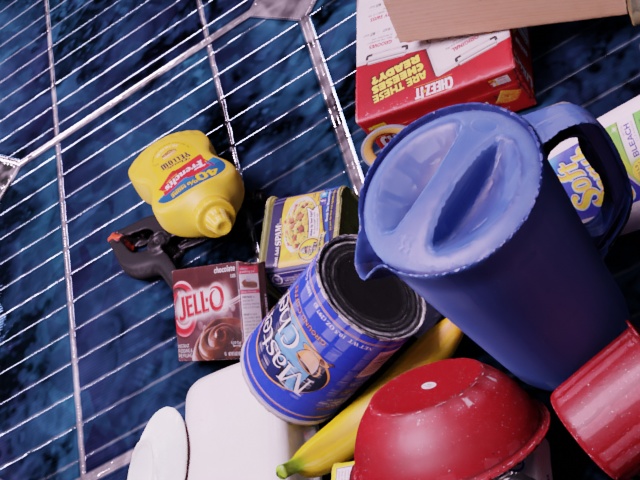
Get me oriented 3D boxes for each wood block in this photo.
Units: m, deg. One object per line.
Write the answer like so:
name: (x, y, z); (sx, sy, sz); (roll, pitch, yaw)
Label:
wood block: (0.162, -0.248, 0.948); (0.206, 0.090, 0.090); (-4, 58, 21)

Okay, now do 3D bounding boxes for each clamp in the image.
clamp: (-0.156, 0.002, 1.143); (0.172, 0.039, 0.120); (18, 60, 40)

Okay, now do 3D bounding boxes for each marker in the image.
marker: (-0.110, -0.039, 1.149); (0.121, 0.020, 0.020); (-7, 58, 32)

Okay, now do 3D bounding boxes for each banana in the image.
banana: (0.049, 0.138, 0.891); (0.198, 0.069, 0.037); (-42, 80, -4)

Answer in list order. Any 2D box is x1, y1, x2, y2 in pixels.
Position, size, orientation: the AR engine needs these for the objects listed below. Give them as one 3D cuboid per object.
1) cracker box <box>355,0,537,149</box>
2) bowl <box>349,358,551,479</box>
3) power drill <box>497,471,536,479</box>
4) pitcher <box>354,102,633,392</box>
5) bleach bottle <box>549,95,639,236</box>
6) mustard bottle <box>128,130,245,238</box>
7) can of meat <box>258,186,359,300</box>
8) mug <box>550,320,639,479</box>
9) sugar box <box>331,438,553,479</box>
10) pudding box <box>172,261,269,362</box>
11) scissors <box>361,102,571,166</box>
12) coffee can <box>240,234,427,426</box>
cracker box: (0.121, -0.207, 1.058); (0.164, 0.072, 0.213); (-17, 54, 27)
bowl: (0.089, 0.134, 0.807); (0.162, 0.055, 0.162); (-20, 11, 4)
power drill: (0.228, 0.194, 0.694); (0.188, 0.057, 0.184); (-38, 75, 10)
pitcher: (0.148, 0.013, 0.775); (0.149, 0.242, 0.145); (2, 63, 36)
bleach bottle: (0.220, -0.037, 0.854); (0.251, 0.067, 0.102); (-32, 69, 40)
mustard bottle: (-0.131, -0.050, 1.107); (0.096, 0.058, 0.192); (-29, 33, -10)
can of meat: (-0.007, 0.001, 1.024); (0.084, 0.057, 0.102); (-11, 57, 27)
mug: (0.228, 0.127, 0.762); (0.081, 0.093, 0.117); (-43, 82, 12)
sugar box: (0.093, 0.208, 0.826); (0.176, 0.048, 0.093); (-14, 55, 24)
pudding box: (-0.095, 0.068, 1.015); (0.114, 0.039, 0.090); (-9, 85, 47)
scissors: (0.124, -0.099, 0.994); (0.202, 0.016, 0.096); (-38, 85, 11)
coffee can: (0.009, 0.077, 0.893); (0.141, 0.102, 0.103); (-51, 37, 41)
